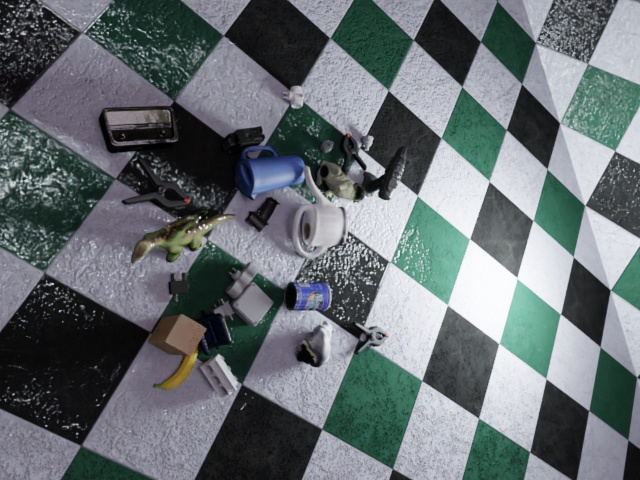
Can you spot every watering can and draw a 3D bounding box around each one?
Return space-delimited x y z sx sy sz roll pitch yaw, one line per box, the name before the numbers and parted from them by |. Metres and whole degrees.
watering can | 0.006 -0.097 1.937 0.224 0.104 0.346 3 98 -32

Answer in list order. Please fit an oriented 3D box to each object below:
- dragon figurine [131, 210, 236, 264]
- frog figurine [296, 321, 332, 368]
dragon figurine | -0.410 -0.032 1.618 0.415 0.240 0.122 -31 92 -31
frog figurine | 0.005 0.373 1.845 0.161 0.123 0.134 -30 129 -41
